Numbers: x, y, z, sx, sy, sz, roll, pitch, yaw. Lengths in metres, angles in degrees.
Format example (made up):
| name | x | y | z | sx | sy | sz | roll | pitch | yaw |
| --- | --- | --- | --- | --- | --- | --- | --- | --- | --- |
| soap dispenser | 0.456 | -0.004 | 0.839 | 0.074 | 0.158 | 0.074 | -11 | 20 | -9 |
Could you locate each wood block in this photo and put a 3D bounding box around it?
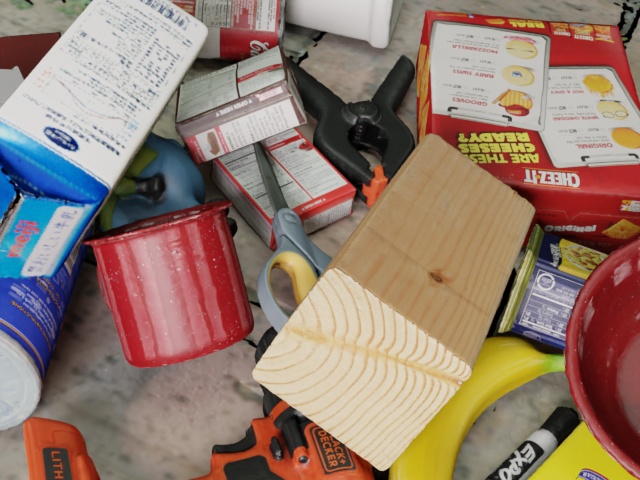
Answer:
| name | x | y | z | sx | sy | sz | roll | pitch | yaw |
| --- | --- | --- | --- | --- | --- | --- | --- | --- | --- |
| wood block | 0.053 | 0.026 | 0.634 | 0.091 | 0.090 | 0.205 | 36 | 32 | 2 |

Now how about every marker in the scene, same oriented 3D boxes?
| name | x | y | z | sx | sy | sz | roll | pitch | yaw |
| --- | --- | --- | --- | --- | --- | --- | --- | --- | --- |
| marker | 0.116 | 0.136 | 0.630 | 0.020 | 0.020 | 0.120 | 36 | 51 | 27 |

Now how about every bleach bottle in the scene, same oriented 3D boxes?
| name | x | y | z | sx | sy | sz | roll | pitch | yaw |
| --- | --- | --- | --- | --- | --- | --- | --- | --- | --- |
| bleach bottle | -0.051 | -0.240 | 0.966 | 0.251 | 0.068 | 0.102 | 11 | 44 | 8 |

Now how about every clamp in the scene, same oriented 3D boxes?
| name | x | y | z | sx | sy | sz | roll | pitch | yaw |
| --- | --- | --- | --- | --- | --- | --- | --- | --- | --- |
| clamp | 0.039 | -0.095 | 0.845 | 0.120 | 0.039 | 0.171 | -13 | 50 | -12 |

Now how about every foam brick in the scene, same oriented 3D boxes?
| name | x | y | z | sx | sy | sz | roll | pitch | yaw |
| --- | --- | --- | --- | --- | --- | --- | --- | --- | --- |
| foam brick | -0.220 | -0.118 | 0.826 | 0.051 | 0.053 | 0.078 | -7 | 46 | -14 |

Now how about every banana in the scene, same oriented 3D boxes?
| name | x | y | z | sx | sy | sz | roll | pitch | yaw |
| --- | --- | --- | --- | --- | --- | --- | --- | --- | --- |
| banana | 0.084 | 0.109 | 0.632 | 0.070 | 0.037 | 0.197 | 13 | 38 | 34 |

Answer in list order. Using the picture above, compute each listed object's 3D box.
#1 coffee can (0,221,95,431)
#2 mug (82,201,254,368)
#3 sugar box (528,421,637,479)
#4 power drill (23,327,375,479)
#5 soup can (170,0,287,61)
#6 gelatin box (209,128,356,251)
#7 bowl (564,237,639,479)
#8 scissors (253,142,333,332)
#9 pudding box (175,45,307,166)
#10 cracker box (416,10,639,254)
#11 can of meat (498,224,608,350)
| name | x | y | z | sx | sy | sz | roll | pitch | yaw |
| --- | --- | --- | --- | --- | --- | --- | --- | --- | --- |
| coffee can | -0.202 | 0.029 | 0.643 | 0.103 | 0.103 | 0.140 | 6 | 44 | 0 |
| mug | -0.096 | 0.028 | 0.652 | 0.117 | 0.081 | 0.093 | -8 | 9 | 41 |
| sugar box | 0.130 | 0.179 | 0.570 | 0.093 | 0.048 | 0.175 | 35 | 50 | 26 |
| power drill | -0.066 | 0.123 | 0.595 | 0.187 | 0.057 | 0.184 | -9 | 38 | -14 |
| soup can | -0.081 | -0.186 | 0.902 | 0.102 | 0.068 | 0.068 | 4 | 44 | -2 |
| gelatin box | -0.029 | -0.041 | 0.788 | 0.073 | 0.030 | 0.089 | -25 | 55 | -27 |
| bowl | 0.215 | 0.075 | 0.595 | 0.162 | 0.055 | 0.162 | -2 | 64 | 4 |
| scissors | -0.005 | 0.001 | 0.718 | 0.096 | 0.016 | 0.201 | 22 | 34 | -17 |
| pudding box | -0.061 | -0.102 | 0.796 | 0.090 | 0.039 | 0.113 | -22 | 22 | 4 |
| cracker box | 0.159 | -0.088 | 0.829 | 0.164 | 0.072 | 0.213 | 5 | 45 | -1 |
| can of meat | 0.168 | 0.037 | 0.693 | 0.084 | 0.057 | 0.102 | 20 | 19 | 10 |
